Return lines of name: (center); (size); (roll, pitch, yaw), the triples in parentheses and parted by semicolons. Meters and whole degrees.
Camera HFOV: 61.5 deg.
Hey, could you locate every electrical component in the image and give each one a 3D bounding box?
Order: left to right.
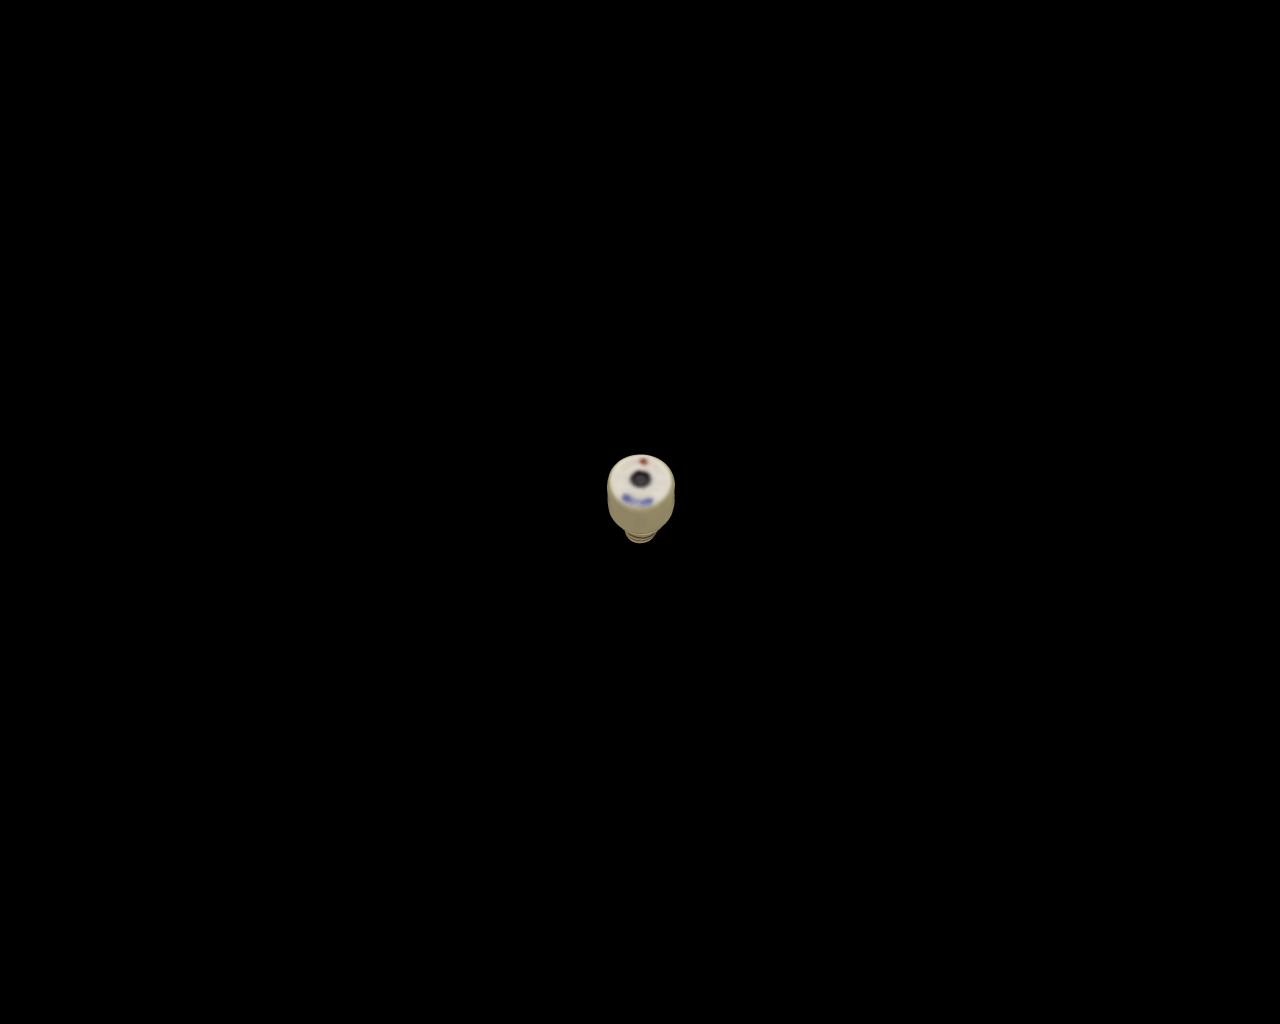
electrical component: (0.001, -0.003, 0.650); (0.040, 0.040, 0.078); (0, -30, 0)
